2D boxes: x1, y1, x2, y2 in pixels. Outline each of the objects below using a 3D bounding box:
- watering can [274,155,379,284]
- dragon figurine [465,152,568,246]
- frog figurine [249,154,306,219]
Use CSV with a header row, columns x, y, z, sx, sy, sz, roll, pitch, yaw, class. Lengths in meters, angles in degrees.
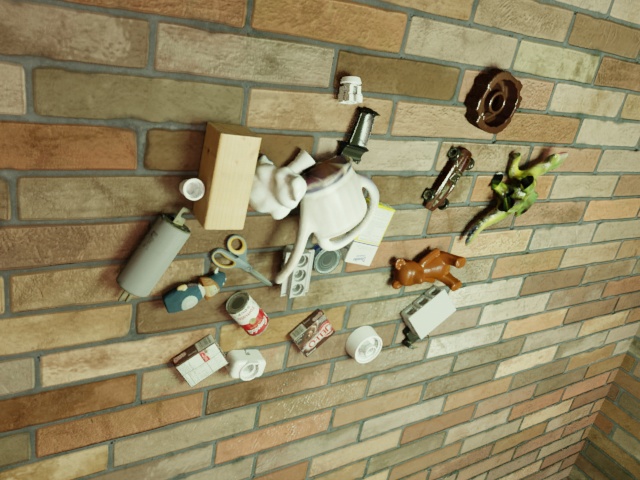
x,y,z,sx,sy,sz,roll,pitch,yaw,class
0.004,-0.062,1.223,0.352,0.105,0.220,-35,121,-24,watering can
0.628,-0.127,1.637,0.241,0.124,0.406,21,111,-47,dragon figurine
-0.096,-0.104,1.123,0.123,0.162,0.134,-22,125,-20,frog figurine
